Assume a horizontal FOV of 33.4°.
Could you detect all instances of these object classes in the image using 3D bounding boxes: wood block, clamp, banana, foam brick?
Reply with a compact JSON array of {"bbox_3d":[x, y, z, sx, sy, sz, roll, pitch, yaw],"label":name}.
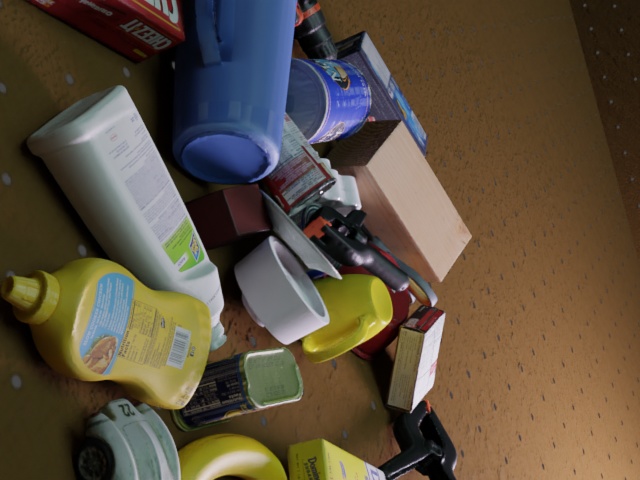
[{"bbox_3d":[0.101,-0.050,1.400,0.090,0.090,0.206,-53,124,-28],"label":"wood block"},{"bbox_3d":[0.042,0.008,1.225,0.120,0.039,0.171,48,19,20],"label":"clamp"},{"bbox_3d":[0.122,0.261,1.283,0.164,0.036,0.210,33,24,-23],"label":"clamp"},{"bbox_3d":[-0.086,0.208,0.960,0.197,0.037,0.069,3,94,-60],"label":"banana"},{"bbox_3d":[-0.093,-0.023,1.080,0.078,0.053,0.051,-16,87,-63],"label":"foam brick"}]

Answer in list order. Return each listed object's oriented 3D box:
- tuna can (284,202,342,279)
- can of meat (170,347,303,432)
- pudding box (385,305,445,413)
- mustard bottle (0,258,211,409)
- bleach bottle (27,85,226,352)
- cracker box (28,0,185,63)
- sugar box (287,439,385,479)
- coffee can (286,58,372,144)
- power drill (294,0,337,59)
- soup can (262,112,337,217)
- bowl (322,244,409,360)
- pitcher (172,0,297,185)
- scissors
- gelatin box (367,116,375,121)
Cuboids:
[{"bbox_3d":[-0.008,0.002,1.247,0.086,0.034,0.086,42,38,-45],"label":"tuna can"},{"bbox_3d":[-0.076,0.133,0.972,0.102,0.084,0.057,3,71,-63],"label":"can of meat"},{"bbox_3d":[0.119,0.147,1.334,0.089,0.039,0.113,-30,130,-63],"label":"pudding box"},{"bbox_3d":[-0.171,0.067,0.848,0.191,0.058,0.096,30,68,-46],"label":"mustard bottle"},{"bbox_3d":[-0.154,-0.004,0.942,0.251,0.068,0.102,64,32,-20],"label":"bleach bottle"},{"bbox_3d":[-0.209,-0.302,1.024,0.164,0.072,0.214,24,53,-55],"label":"cracker box"},{"bbox_3d":[0.025,0.269,1.094,0.176,0.048,0.093,39,40,-56],"label":"sugar box"},{"bbox_3d":[-0.011,-0.166,1.277,0.140,0.103,0.103,-19,89,-64],"label":"coffee can"},{"bbox_3d":[-0.049,-0.277,1.334,0.184,0.057,0.187,59,25,-15],"label":"power drill"},{"bbox_3d":[-0.038,-0.086,1.183,0.102,0.069,0.068,53,26,4],"label":"soup can"},{"bbox_3d":[0.066,0.065,1.324,0.162,0.055,0.162,42,38,-45],"label":"bowl"},{"bbox_3d":[-0.094,-0.189,1.105,0.149,0.145,0.243,20,55,-28],"label":"pitcher"},{"bbox_3d":[0.074,0.017,1.400,0.202,0.096,0.016,45,70,3],"label":"scissors"},{"bbox_3d":[0.057,-0.134,1.468,0.089,0.030,0.073,-5,78,-63],"label":"gelatin box"}]
